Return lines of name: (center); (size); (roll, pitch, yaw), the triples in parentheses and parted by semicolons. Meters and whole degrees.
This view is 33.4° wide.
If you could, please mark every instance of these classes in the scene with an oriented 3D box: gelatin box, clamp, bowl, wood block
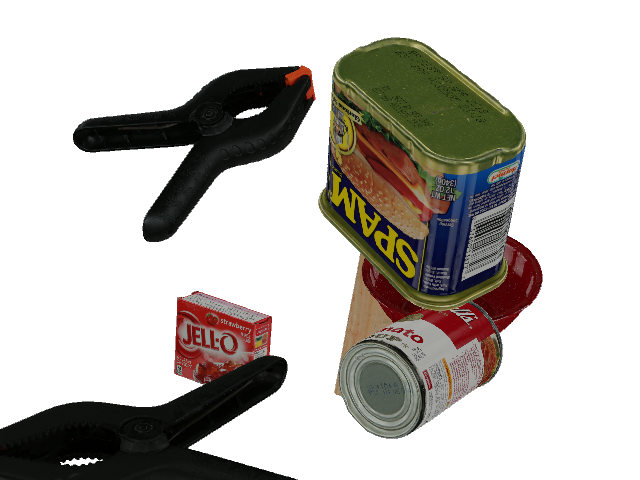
gelatin box: (-0.086, 0.091, 0.927); (0.089, 0.073, 0.030); (16, 20, 31)
clamp: (-0.085, -0.078, 0.745); (0.171, 0.120, 0.039); (-36, -27, -24)
clamp: (-0.094, 0.113, 0.593); (0.210, 0.036, 0.164); (-1, 22, -10)
bowl: (0.118, 0.048, 0.972); (0.162, 0.055, 0.162); (-1, 34, 1)
wood block: (0.088, 0.083, 1.212); (0.090, 0.206, 0.090); (18, 24, 19)

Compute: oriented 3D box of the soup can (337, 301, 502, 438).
soup can: (0.067, 0.084, 0.712); (0.069, 0.068, 0.102); (0, 14, 39)

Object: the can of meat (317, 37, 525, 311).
can of meat: (0.045, -0.033, 0.492); (0.057, 0.084, 0.102); (-23, 49, -25)
